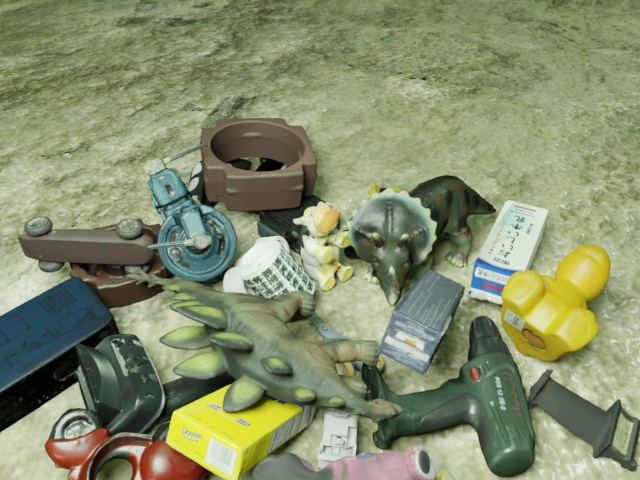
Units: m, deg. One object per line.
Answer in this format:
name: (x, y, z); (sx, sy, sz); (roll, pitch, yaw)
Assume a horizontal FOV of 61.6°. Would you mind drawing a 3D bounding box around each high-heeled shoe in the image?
high-heeled shoe: (-0.200, -0.082, 1.033); (0.249, 0.086, 0.145); (-33, 53, -29)

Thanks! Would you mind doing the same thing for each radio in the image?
radio: (-0.400, 0.157, 0.738); (0.131, 0.073, 0.229); (30, 49, 31)

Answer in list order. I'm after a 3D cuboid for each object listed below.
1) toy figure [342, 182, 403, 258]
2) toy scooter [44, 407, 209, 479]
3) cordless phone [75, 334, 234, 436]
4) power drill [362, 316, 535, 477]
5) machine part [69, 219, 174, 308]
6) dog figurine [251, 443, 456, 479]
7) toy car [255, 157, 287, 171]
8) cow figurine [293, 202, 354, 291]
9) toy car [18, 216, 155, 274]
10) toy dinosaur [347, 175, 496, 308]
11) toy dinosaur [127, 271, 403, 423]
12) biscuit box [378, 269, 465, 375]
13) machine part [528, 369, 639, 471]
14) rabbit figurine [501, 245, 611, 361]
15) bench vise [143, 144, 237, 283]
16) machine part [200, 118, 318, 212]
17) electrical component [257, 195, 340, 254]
toy figure: (0.105, -0.032, 0.964); (0.089, 0.082, 0.180); (25, 40, 13)
toy scooter: (-0.210, 0.263, 0.582); (0.184, 0.075, 0.135); (15, 48, -17)
cordless phone: (-0.219, 0.179, 0.718); (0.184, 0.088, 0.147); (-12, 38, -31)
power drill: (0.160, 0.191, 0.694); (0.207, 0.085, 0.232); (2, 38, -8)
machine part: (-0.329, 0.037, 0.901); (0.179, 0.056, 0.179); (1, 39, -1)
dog figurine: (0.030, 0.287, 0.555); (0.219, 0.191, 0.108); (-20, 31, 34)
toy car: (-0.106, -0.129, 1.108); (0.074, 0.056, 0.202); (6, 37, 18)
cow figurine: (0.000, -0.004, 0.859); (0.068, 0.167, 0.098); (-30, 48, -25)
toy car: (-0.354, 0.007, 0.824); (0.202, 0.089, 0.053); (2, 41, 2)
toy dinosaur: (0.183, -0.035, 0.878); (0.131, 0.192, 0.405); (30, 49, 30)
toy dinosaur: (-0.091, 0.119, 0.687); (0.198, 0.105, 0.472); (4, 11, -43)
biscuit box: (0.136, 0.096, 0.683); (0.063, 0.059, 0.202); (24, 19, 17)
machine part: (0.331, 0.218, 0.671); (0.139, 0.039, 0.084); (30, 54, 12)
rabbit figurine: (0.346, 0.086, 0.751); (0.122, 0.162, 0.173); (32, 70, 36)
bench vise: (-0.199, -0.029, 0.818); (0.129, 0.223, 0.241); (-17, 9, -15)
machine part: (-0.116, -0.141, 0.992); (0.201, 0.087, 0.201); (-4, 42, -15)
electrical component: (-0.047, -0.034, 0.986); (0.115, 0.058, 0.134); (28, 46, 34)
